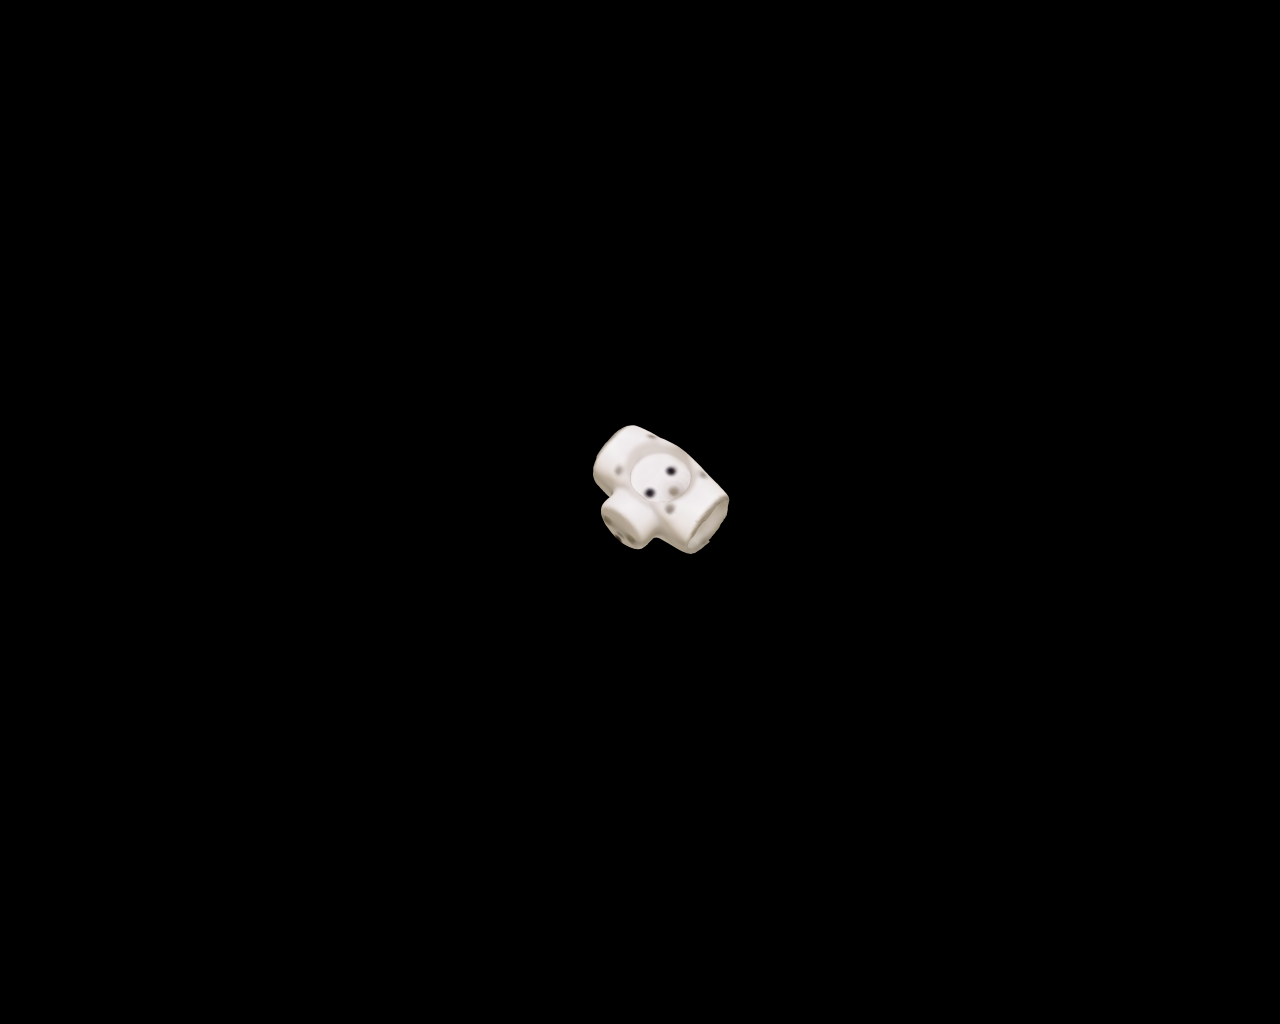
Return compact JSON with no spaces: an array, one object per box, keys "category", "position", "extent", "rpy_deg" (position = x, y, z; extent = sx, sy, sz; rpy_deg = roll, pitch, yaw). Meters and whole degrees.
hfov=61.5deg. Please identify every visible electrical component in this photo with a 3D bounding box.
[{"category":"electrical component","position":[0.001,-0.003,0.650],"extent":[0.077,0.079,0.044],"rpy_deg":[38,-21,18]}]
